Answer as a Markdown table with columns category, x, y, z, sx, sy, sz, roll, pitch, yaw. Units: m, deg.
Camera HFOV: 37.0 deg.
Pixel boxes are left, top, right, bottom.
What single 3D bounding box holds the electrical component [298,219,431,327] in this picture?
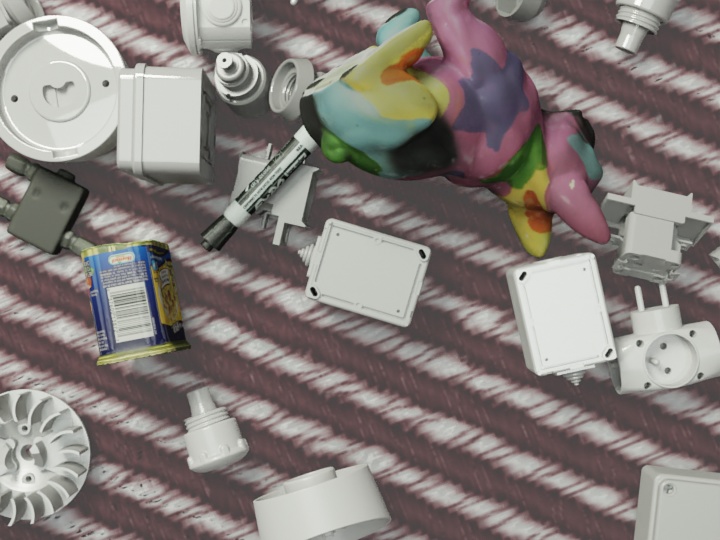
| category | x | y | z | sx | sy | sz | roll | pitch | yaw |
| --- | --- | --- | --- | --- | --- | --- | --- | --- | --- |
| electrical component | 0.000 | 0.000 | 0.814 | 0.096 | 0.061 | 0.061 | 17 | 91 | 1 |

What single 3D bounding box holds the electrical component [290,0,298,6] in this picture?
| category | x | y | z | sx | sy | sz | roll | pitch | yaw |
| --- | --- | --- | --- | --- | --- | --- | --- | --- | --- |
| electrical component | -0.041 | -0.240 | 0.822 | 0.083 | 0.047 | 0.075 | 31 | 92 | 0 |

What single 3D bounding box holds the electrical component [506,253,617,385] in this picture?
| category | x | y | z | sx | sy | sz | roll | pitch | yaw |
| --- | --- | --- | --- | --- | --- | --- | --- | --- | --- |
| electrical component | 0.152 | 0.039 | 0.812 | 0.062 | 0.061 | 0.096 | -13 | 90 | 1 |

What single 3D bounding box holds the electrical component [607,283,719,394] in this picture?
| category | x | y | z | sx | sy | sz | roll | pitch | yaw |
| --- | --- | --- | --- | --- | --- | --- | --- | --- | --- |
| electrical component | 0.228 | 0.049 | 0.819 | 0.077 | 0.044 | 0.079 | -11 | 90 | 1 |

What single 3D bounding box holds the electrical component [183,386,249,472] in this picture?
| category | x | y | z | sx | sy | sz | roll | pitch | yaw |
| --- | --- | --- | --- | --- | --- | --- | --- | --- | --- |
| electrical component | -0.115 | 0.121 | 0.826 | 0.048 | 0.048 | 0.062 | -20 | 83 | 1 |

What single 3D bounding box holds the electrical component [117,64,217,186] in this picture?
| category | x | y | z | sx | sy | sz | roll | pitch | yaw |
| --- | --- | --- | --- | --- | --- | --- | --- | --- | --- |
| electrical component | -0.140 | -0.104 | 0.790 | 0.057 | 0.113 | 0.078 | 1 | 90 | -2 |

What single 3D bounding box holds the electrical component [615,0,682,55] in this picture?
| category | x | y | z | sx | sy | sz | roll | pitch | yaw |
| --- | --- | --- | --- | --- | --- | --- | --- | --- | --- |
| electrical component | 0.215 | -0.196 | 0.819 | 0.048 | 0.048 | 0.062 | 23 | 97 | 1 |

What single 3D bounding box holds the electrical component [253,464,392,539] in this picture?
| category | x | y | z | sx | sy | sz | roll | pitch | yaw |
| --- | --- | --- | --- | --- | --- | --- | --- | --- | --- |
| electrical component | -0.029 | 0.183 | 0.799 | 0.099 | 0.099 | 0.064 | -18 | 84 | 1 |

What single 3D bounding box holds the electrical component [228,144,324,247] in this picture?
| category | x | y | z | sx | sy | sz | roll | pitch | yaw |
| --- | --- | --- | --- | --- | --- | --- | --- | --- | --- |
| electrical component | -0.065 | -0.061 | 0.825 | 0.064 | 0.042 | 0.081 | 13 | 90 | 4 |

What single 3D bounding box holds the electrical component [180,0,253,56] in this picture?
| category | x | y | z | sx | sy | sz | roll | pitch | yaw |
| --- | --- | --- | --- | --- | --- | --- | --- | --- | --- |
| electrical component | -0.107 | -0.202 | 0.807 | 0.051 | 0.080 | 0.080 | -1 | 90 | -4 |

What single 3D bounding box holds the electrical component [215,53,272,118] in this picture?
| category | x | y | z | sx | sy | sz | roll | pitch | yaw |
| --- | --- | --- | --- | --- | --- | --- | --- | --- | --- |
| electrical component | -0.090 | -0.143 | 0.810 | 0.040 | 0.078 | 0.040 | -2 | 78 | 11 |

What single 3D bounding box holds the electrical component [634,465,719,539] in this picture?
| category | x | y | z | sx | sy | sz | roll | pitch | yaw |
| --- | --- | --- | --- | --- | --- | --- | --- | --- | --- |
| electrical component | 0.266 | 0.209 | 0.813 | 0.109 | 0.056 | 0.108 | 6 | 90 | 1 |

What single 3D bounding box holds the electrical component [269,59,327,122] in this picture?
| category | x | y | z | sx | sy | sz | roll | pitch | yaw |
| --- | --- | --- | --- | --- | --- | --- | --- | --- | --- |
| electrical component | -0.035 | -0.131 | 0.811 | 0.055 | 0.066 | 0.048 | 14 | 90 | -33 |

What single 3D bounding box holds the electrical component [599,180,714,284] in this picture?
| category | x | y | z | sx | sy | sz | roll | pitch | yaw |
| --- | --- | --- | --- | --- | --- | --- | --- | --- | --- |
| electrical component | 0.218 | -0.026 | 0.809 | 0.081 | 0.042 | 0.063 | 12 | 67 | 1 |

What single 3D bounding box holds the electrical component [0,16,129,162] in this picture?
| category | x | y | z | sx | sy | sz | roll | pitch | yaw |
| --- | --- | --- | --- | --- | --- | --- | --- | --- | --- |
| electrical component | -0.222 | -0.133 | 0.817 | 0.108 | 0.060 | 0.108 | 0 | 89 | 2 |

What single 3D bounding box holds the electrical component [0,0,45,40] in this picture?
| category | x | y | z | sx | sy | sz | roll | pitch | yaw |
| --- | --- | --- | --- | --- | --- | --- | --- | --- | --- |
| electrical component | -0.279 | -0.199 | 0.821 | 0.057 | 0.058 | 0.078 | -26 | 90 | 4 |

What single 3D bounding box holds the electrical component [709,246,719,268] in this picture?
| category | x | y | z | sx | sy | sz | roll | pitch | yaw |
| --- | --- | --- | --- | --- | --- | --- | --- | --- | --- |
| electrical component | 0.305 | -0.011 | 0.817 | 0.055 | 0.048 | 0.066 | -39 | 90 | 8 |
